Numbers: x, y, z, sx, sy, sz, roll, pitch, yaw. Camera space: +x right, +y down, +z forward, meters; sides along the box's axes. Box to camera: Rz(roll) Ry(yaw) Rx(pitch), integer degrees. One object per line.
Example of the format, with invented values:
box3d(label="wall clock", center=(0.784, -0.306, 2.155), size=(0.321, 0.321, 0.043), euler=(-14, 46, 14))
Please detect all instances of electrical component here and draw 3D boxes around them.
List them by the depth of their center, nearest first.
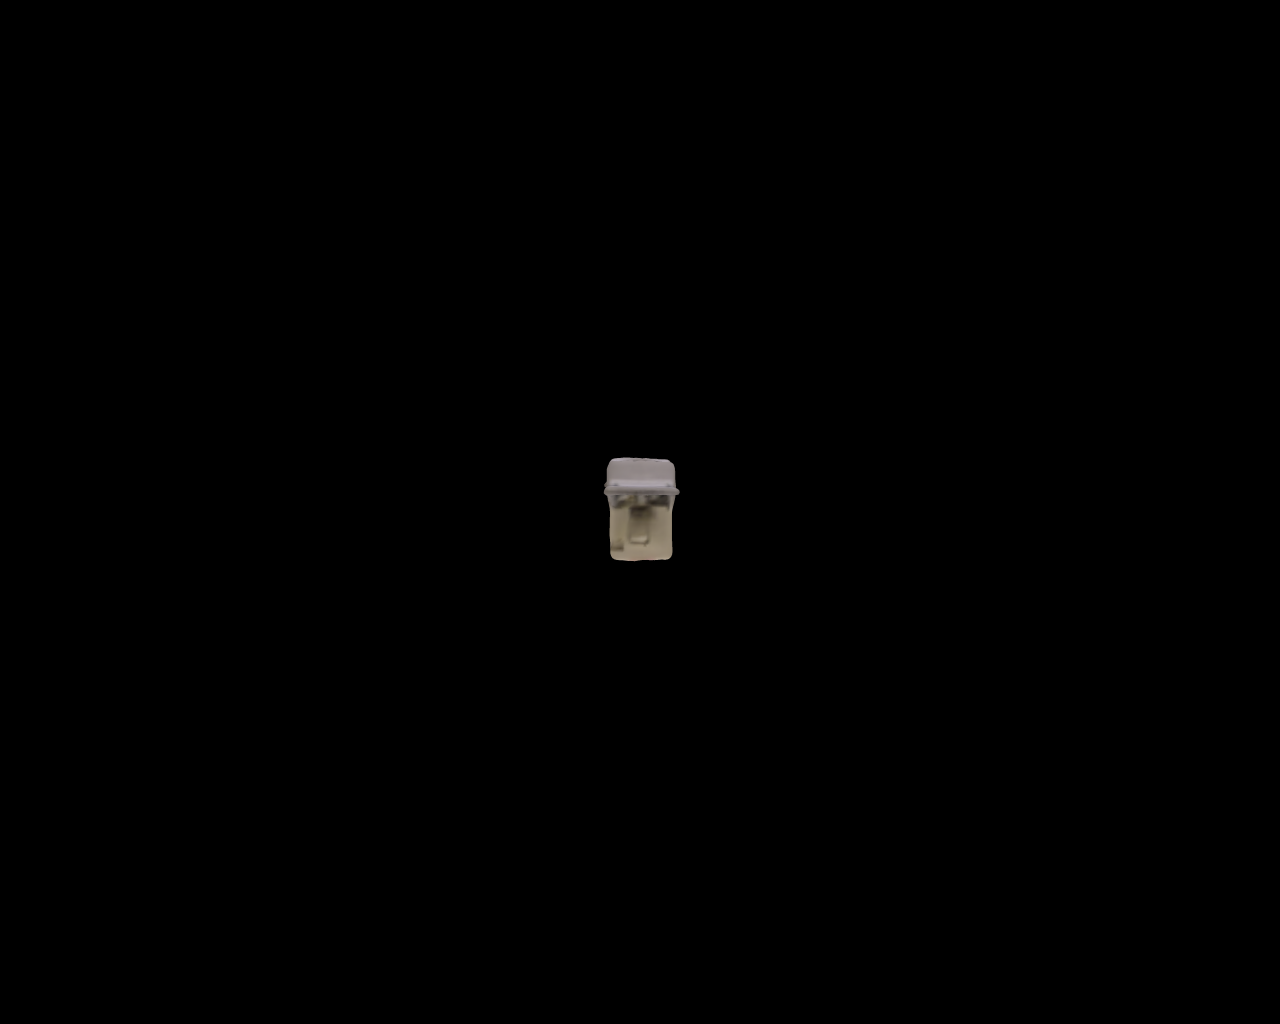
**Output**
box3d(label="electrical component", center=(0.001, -0.003, 0.650), size=(0.042, 0.063, 0.081), euler=(0, 5, 0))
